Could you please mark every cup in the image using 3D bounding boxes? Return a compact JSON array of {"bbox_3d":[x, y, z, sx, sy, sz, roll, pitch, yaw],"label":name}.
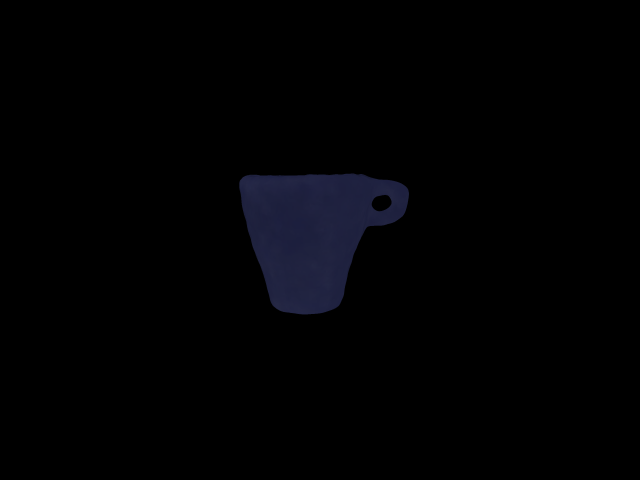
[{"bbox_3d":[0.004,0.001,0.400,0.118,0.095,0.091,-1,7,-9],"label":"cup"}]
